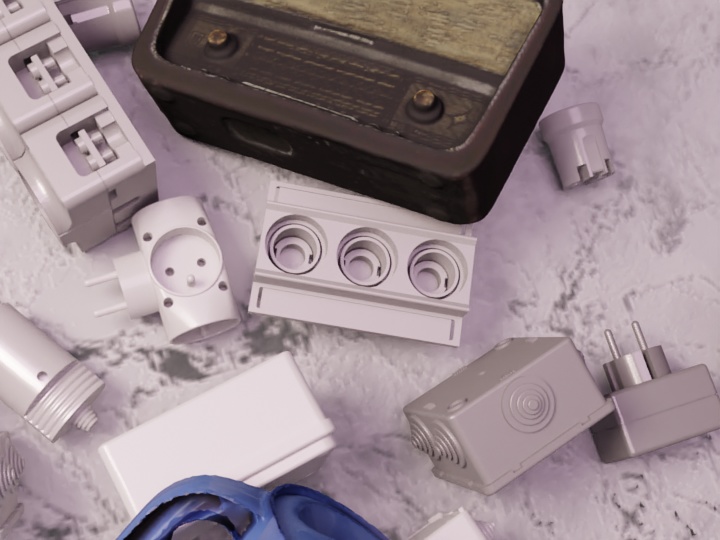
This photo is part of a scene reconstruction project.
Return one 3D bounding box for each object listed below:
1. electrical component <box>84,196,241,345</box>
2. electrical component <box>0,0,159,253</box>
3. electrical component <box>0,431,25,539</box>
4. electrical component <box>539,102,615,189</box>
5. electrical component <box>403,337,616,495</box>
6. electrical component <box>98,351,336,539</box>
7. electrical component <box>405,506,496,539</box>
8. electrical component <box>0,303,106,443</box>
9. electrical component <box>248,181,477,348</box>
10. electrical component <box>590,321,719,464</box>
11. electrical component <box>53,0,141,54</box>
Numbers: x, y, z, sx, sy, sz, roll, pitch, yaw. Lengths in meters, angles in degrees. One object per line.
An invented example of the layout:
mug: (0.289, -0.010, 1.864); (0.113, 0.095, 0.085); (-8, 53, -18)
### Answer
electrical component: (-0.118, 0.005, 0.622); (0.079, 0.044, 0.077); (-17, 78, -12)
electrical component: (-0.181, -0.093, 0.615); (0.062, 0.089, 0.150); (-31, 82, -15)
electrical component: (-0.225, 0.114, 0.549); (0.100, 0.100, 0.048); (-7, 89, -11)
electrical component: (0.140, -0.079, 0.689); (0.040, 0.040, 0.046); (-15, 84, -12)
electrical component: (0.080, 0.078, 0.607); (0.100, 0.100, 0.048); (-31, 95, -15)
electrical component: (-0.075, 0.099, 0.571); (0.109, 0.108, 0.056); (-26, 78, -15)
electrical component: (0.042, 0.176, 0.592); (0.096, 0.061, 0.061); (-32, 82, -15)
electrical component: (-0.179, 0.061, 0.598); (0.081, 0.043, 0.043); (39, 73, 3)
electrical component: (0.000, 0.000, 0.632); (0.121, 0.063, 0.078); (10, 74, -6)
electrical component: (0.171, 0.069, 0.649); (0.066, 0.047, 0.076); (-15, 78, -13)
electrical component: (-0.161, -0.154, 0.662); (0.046, 0.040, 0.040); (-17, 78, -8)
